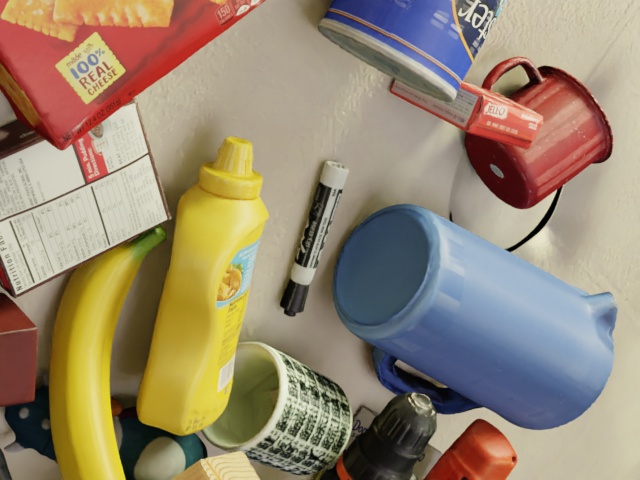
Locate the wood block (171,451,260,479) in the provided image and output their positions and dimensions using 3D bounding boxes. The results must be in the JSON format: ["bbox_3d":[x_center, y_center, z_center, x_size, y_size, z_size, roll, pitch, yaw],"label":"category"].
[{"bbox_3d":[-0.124,0.236,0.705,0.206,0.091,0.090,-35,165,8],"label":"wood block"}]

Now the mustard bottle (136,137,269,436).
[{"bbox_3d":[-0.073,0.026,0.703,0.096,0.058,0.192,-45,150,-70],"label":"mustard bottle"}]

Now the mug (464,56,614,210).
[{"bbox_3d":[0.164,-0.087,0.840,0.081,0.093,0.117,-36,115,-14],"label":"mug"}]

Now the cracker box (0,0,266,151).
[{"bbox_3d":[-0.129,-0.179,0.546,0.164,0.072,0.213,-39,132,-17],"label":"cracker box"}]

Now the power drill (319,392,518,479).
[{"bbox_3d":[0.075,0.187,0.843,0.187,0.057,0.185,4,127,-47],"label":"power drill"}]

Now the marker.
[{"bbox_3d":[-0.005,0.001,0.790,0.020,0.020,0.121,4,111,-41],"label":"marker"}]

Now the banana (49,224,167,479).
[{"bbox_3d":[-0.139,0.086,0.663,0.037,0.070,0.198,19,71,-51],"label":"banana"}]

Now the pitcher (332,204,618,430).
[{"bbox_3d":[0.116,0.068,0.865,0.242,0.145,0.149,28,81,-42],"label":"pitcher"}]

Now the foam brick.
[{"bbox_3d":[-0.213,0.068,0.629,0.078,0.051,0.053,-6,116,-38],"label":"foam brick"}]

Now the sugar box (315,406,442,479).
[{"bbox_3d":[0.026,0.239,0.932,0.093,0.048,0.176,36,84,-46],"label":"sugar box"}]

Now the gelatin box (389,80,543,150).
[{"bbox_3d":[0.107,-0.099,0.778,0.073,0.089,0.030,10,107,-43],"label":"gelatin box"}]

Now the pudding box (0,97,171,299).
[{"bbox_3d":[-0.152,-0.031,0.634,0.113,0.039,0.090,-27,128,-23],"label":"pudding box"}]

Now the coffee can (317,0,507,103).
[{"bbox_3d":[0.076,-0.176,0.699,0.102,0.103,0.140,24,96,-45],"label":"coffee can"}]
